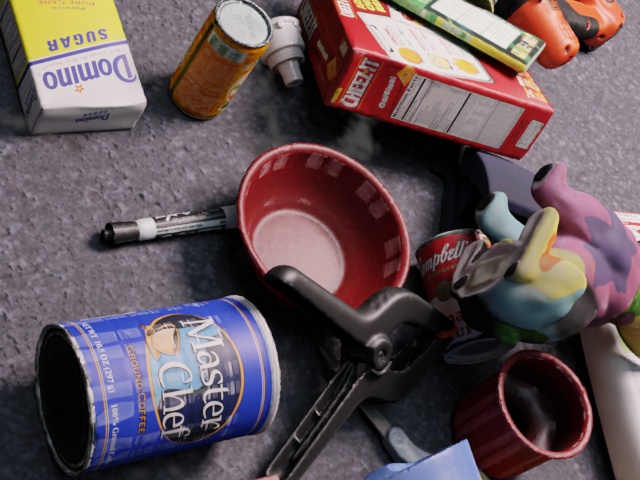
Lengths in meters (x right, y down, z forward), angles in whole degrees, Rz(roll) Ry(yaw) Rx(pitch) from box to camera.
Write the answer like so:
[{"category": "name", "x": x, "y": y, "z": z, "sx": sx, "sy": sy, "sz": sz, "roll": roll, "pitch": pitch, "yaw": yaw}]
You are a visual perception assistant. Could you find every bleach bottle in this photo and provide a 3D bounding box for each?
[{"category": "bleach bottle", "x": 0.298, "y": 0.123, "z": 0.994, "sx": 0.102, "sy": 0.068, "sz": 0.251, "roll": 8, "pitch": 56, "yaw": -27}]

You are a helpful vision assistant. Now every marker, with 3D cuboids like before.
[{"category": "marker", "x": -0.119, "y": -0.012, "z": 0.857, "sx": 0.120, "sy": 0.020, "sz": 0.020, "roll": -10, "pitch": 68, "yaw": -34}]

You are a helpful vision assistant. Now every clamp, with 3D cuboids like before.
[{"category": "clamp", "x": 0.031, "y": 0.079, "z": 0.820, "sx": 0.209, "sy": 0.036, "sz": 0.164, "roll": -20, "pitch": 113, "yaw": -42}]

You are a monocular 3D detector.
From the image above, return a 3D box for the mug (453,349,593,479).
[{"category": "mug", "x": 0.173, "y": 0.146, "z": 0.892, "sx": 0.117, "sy": 0.082, "sz": 0.093, "roll": -15, "pitch": 70, "yaw": -35}]

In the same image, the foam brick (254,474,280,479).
[{"category": "foam brick", "x": -0.050, "y": 0.212, "z": 0.743, "sx": 0.052, "sy": 0.051, "sz": 0.078, "roll": -5, "pitch": 65, "yaw": -32}]

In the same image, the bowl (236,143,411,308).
[{"category": "bowl", "x": -0.006, "y": 0.001, "z": 0.891, "sx": 0.162, "sy": 0.055, "sz": 0.162, "roll": 14, "pitch": 56, "yaw": -23}]

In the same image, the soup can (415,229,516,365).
[{"category": "soup can", "x": 0.127, "y": 0.050, "z": 0.932, "sx": 0.068, "sy": 0.069, "sz": 0.102, "roll": 3, "pitch": 62, "yaw": -29}]

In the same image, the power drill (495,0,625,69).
[{"category": "power drill", "x": 0.250, "y": -0.274, "z": 1.179, "sx": 0.187, "sy": 0.057, "sz": 0.184, "roll": -17, "pitch": 74, "yaw": -49}]

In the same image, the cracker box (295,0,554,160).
[{"category": "cracker box", "x": 0.095, "y": -0.167, "z": 1.014, "sx": 0.213, "sy": 0.072, "sz": 0.164, "roll": 13, "pitch": 36, "yaw": -23}]

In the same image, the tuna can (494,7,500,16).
[{"category": "tuna can", "x": 0.161, "y": -0.235, "z": 1.144, "sx": 0.086, "sy": 0.034, "sz": 0.086, "roll": 14, "pitch": 56, "yaw": -23}]

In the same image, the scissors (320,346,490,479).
[{"category": "scissors", "x": 0.079, "y": 0.164, "z": 0.870, "sx": 0.096, "sy": 0.016, "sz": 0.202, "roll": -14, "pitch": 70, "yaw": -37}]

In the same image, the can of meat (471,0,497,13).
[{"category": "can of meat", "x": 0.152, "y": -0.292, "z": 1.088, "sx": 0.102, "sy": 0.057, "sz": 0.084, "roll": 30, "pitch": 85, "yaw": 19}]

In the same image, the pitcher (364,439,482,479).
[{"category": "pitcher", "x": 0.086, "y": 0.273, "z": 0.737, "sx": 0.149, "sy": 0.145, "sz": 0.243, "roll": -22, "pitch": 77, "yaw": -13}]

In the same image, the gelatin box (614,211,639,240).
[{"category": "gelatin box", "x": 0.274, "y": 0.009, "z": 1.011, "sx": 0.073, "sy": 0.030, "sz": 0.089, "roll": 5, "pitch": 41, "yaw": 0}]

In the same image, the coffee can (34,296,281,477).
[{"category": "coffee can", "x": -0.113, "y": 0.098, "z": 0.740, "sx": 0.140, "sy": 0.103, "sz": 0.103, "roll": -7, "pitch": 66, "yaw": -33}]

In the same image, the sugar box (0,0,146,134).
[{"category": "sugar box", "x": -0.213, "y": -0.174, "z": 0.882, "sx": 0.093, "sy": 0.048, "sz": 0.176, "roll": -8, "pitch": 66, "yaw": -34}]
